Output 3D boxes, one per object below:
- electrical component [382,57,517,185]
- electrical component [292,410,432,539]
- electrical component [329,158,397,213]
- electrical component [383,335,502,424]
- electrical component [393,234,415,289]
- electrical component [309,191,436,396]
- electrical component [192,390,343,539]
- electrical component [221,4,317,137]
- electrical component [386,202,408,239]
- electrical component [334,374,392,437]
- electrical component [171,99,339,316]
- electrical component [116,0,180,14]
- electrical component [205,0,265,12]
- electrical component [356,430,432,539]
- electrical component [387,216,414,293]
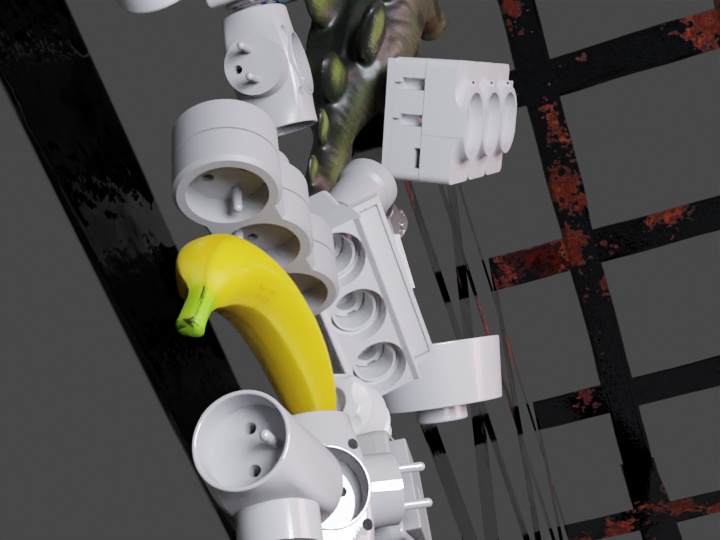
[{"bbox_3d":[0.074,-0.119,0.846,0.150,0.062,0.089,-22,118,-66],"label":"electrical component"},{"bbox_3d":[-0.003,0.112,0.539,0.044,0.079,0.077,119,-37,-61],"label":"electrical component"},{"bbox_3d":[-0.003,-0.045,0.707,0.046,0.040,0.040,-54,134,-42],"label":"electrical component"},{"bbox_3d":[0.060,0.089,0.846,0.108,0.108,0.060,17,64,-78],"label":"electrical component"},{"bbox_3d":[0.000,0.000,0.758,0.081,0.064,0.042,36,36,-76],"label":"electrical component"},{"bbox_3d":[-0.010,0.017,0.672,0.063,0.079,0.121,48,-18,59],"label":"electrical component"},{"bbox_3d":[-0.036,0.101,0.463,0.077,0.043,0.079,58,20,-60],"label":"electrical component"},{"bbox_3d":[-0.061,-0.126,0.673,0.079,0.044,0.077,-17,91,-79],"label":"electrical component"},{"bbox_3d":[0.011,-0.051,0.963,0.062,0.048,0.048,55,21,-43],"label":"electrical component"},{"bbox_3d":[-0.003,0.089,0.644,0.062,0.043,0.043,40,34,-51],"label":"electrical component"},{"bbox_3d":[-0.053,-0.040,0.559,0.138,0.052,0.073,62,16,-51],"label":"electrical component"},{"bbox_3d":[-0.102,-0.151,0.485,0.055,0.045,0.045,64,15,-46],"label":"electrical component"},{"bbox_3d":[-0.080,-0.215,0.690,0.099,0.048,0.099,-65,138,-75],"label":"electrical component"},{"bbox_3d":[0.010,0.136,0.610,0.096,0.061,0.061,57,20,-59],"label":"electrical component"},{"bbox_3d":[0.013,-0.011,0.908,0.043,0.043,0.081,-78,151,-70],"label":"electrical component"}]
